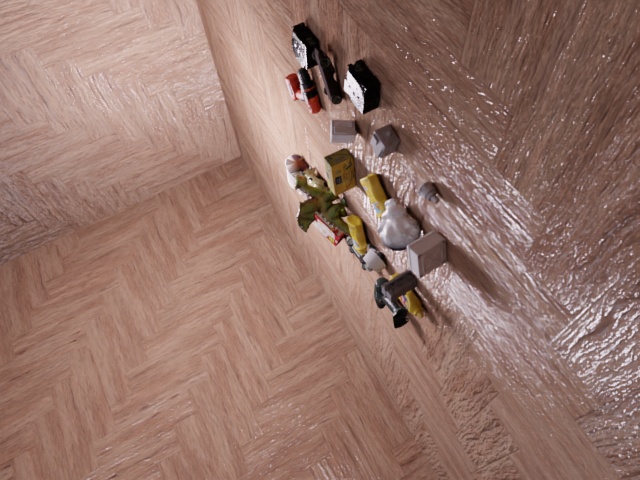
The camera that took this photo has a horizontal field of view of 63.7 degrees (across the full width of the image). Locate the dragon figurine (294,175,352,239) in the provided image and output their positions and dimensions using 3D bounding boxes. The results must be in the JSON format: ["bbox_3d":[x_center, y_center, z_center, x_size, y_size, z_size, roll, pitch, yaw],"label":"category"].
[{"bbox_3d":[0.007,-0.114,2.273,0.410,0.244,0.121,65,163,0],"label":"dragon figurine"}]

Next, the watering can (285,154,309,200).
[{"bbox_3d":[-0.094,-0.294,2.630,0.353,0.104,0.220,60,167,22],"label":"watering can"}]

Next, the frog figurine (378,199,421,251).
[{"bbox_3d":[0.251,-0.050,1.651,0.137,0.124,0.157,1,112,39],"label":"frog figurine"}]
